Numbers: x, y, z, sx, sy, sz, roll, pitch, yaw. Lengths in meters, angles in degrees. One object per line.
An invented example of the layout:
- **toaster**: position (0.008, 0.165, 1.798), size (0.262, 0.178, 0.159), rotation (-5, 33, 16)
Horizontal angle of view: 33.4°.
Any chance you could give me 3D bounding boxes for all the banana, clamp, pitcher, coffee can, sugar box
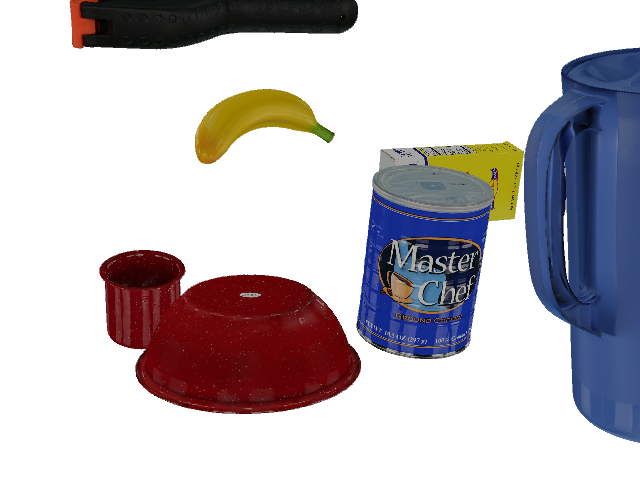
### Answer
- **banana**: position (-0.062, -0.114, 1.025), size (0.070, 0.037, 0.197), rotation (42, 34, 23)
- **clamp**: position (-0.076, -0.147, 0.663), size (0.171, 0.039, 0.120), rotation (-8, 22, -25)
- **pitcher**: position (0.209, 0.005, 0.676), size (0.149, 0.243, 0.144), rotation (3, 21, 16)
- **coffee can**: position (0.089, 0.017, 0.922), size (0.103, 0.140, 0.103), rotation (5, 22, -2)
- **sugar box**: position (0.157, -0.067, 1.300), size (0.176, 0.093, 0.048), rotation (-7, 25, -22)

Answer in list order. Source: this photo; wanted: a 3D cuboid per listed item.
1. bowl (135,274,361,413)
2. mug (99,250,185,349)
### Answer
- **bowl**: position (-0.051, 0.064, 0.756), size (0.162, 0.055, 0.162), rotation (1, 16, 0)
- **mug**: position (-0.205, 0.063, 1.190), size (0.093, 0.081, 0.117), rotation (-21, 35, -40)
